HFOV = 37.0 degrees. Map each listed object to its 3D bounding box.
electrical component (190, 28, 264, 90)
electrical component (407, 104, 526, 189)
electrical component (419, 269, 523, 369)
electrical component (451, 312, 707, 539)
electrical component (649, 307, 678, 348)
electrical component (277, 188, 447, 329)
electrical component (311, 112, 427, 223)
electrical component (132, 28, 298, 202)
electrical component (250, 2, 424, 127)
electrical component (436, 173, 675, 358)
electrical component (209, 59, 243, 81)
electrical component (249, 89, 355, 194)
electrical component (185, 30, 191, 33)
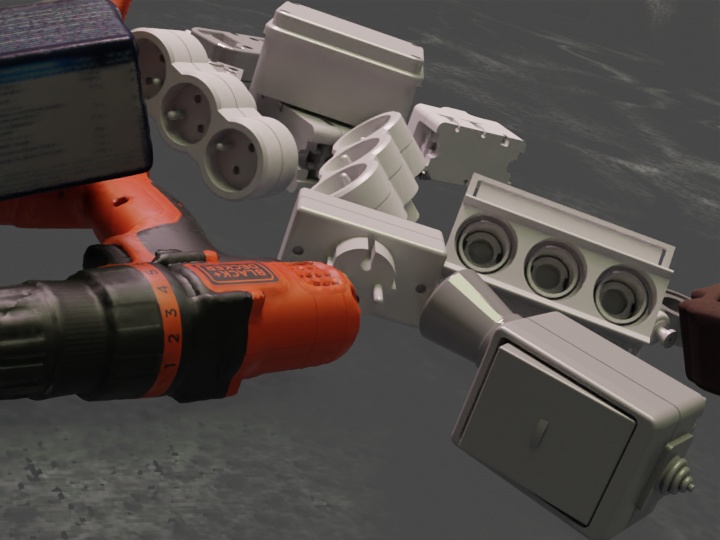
[{"bbox_3d":[-0.095,-0.153,0.862,0.095,0.059,0.054,-3,30,-47],"label":"electrical component"},{"bbox_3d":[0.085,-0.105,0.919,0.089,0.050,0.055,9,23,-28],"label":"electrical component"},{"bbox_3d":[0.068,0.035,0.550,0.065,0.044,0.044,38,26,31],"label":"electrical component"},{"bbox_3d":[0.095,0.068,0.454,0.096,0.061,0.061,32,23,31],"label":"electrical component"},{"bbox_3d":[0.165,0.024,0.669,0.040,0.040,0.078,4,25,-38],"label":"electrical component"},{"bbox_3d":[0.000,0.000,0.565,0.083,0.047,0.075,17,20,-7],"label":"electrical component"},{"bbox_3d":[0.013,-0.041,0.675,0.073,0.052,0.138,59,23,-19],"label":"electrical component"},{"bbox_3d":[-0.092,-0.103,0.703,0.138,0.052,0.074,45,25,14],"label":"electrical component"},{"bbox_3d":[-0.014,-0.143,0.760,0.113,0.057,0.078,18,19,-3],"label":"electrical component"},{"bbox_3d":[0.108,0.004,0.621,0.121,0.078,0.063,21,-9,3],"label":"electrical component"},{"bbox_3d":[-0.112,-0.118,0.759,0.066,0.055,0.048,16,20,-9],"label":"electrical component"},{"bbox_3d":[-0.039,-0.091,0.765,0.056,0.050,0.089,3,25,-39],"label":"electrical component"},{"bbox_3d":[-0.135,-0.180,0.927,0.046,0.040,0.040,18,19,-22],"label":"electrical component"}]
